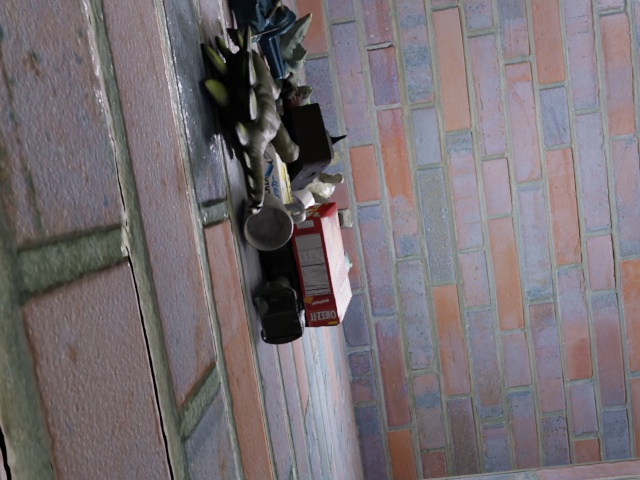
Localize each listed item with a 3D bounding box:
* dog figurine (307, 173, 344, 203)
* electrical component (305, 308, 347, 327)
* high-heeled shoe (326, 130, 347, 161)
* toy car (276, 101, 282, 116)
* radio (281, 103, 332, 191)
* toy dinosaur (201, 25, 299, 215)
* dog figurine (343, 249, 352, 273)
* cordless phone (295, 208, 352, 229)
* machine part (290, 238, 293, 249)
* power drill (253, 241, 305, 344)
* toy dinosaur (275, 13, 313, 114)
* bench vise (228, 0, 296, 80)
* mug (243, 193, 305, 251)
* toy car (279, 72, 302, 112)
[{"bbox_3d":[-0.033,-0.160,1.461,0.172,0.121,0.191,37,0,-12],"label":"dog figurine"},{"bbox_3d":[0.002,0.172,1.428,0.058,0.134,0.115,75,10,-53],"label":"electrical component"},{"bbox_3d":[-0.020,-0.257,1.534,0.249,0.145,0.086,-37,109,-53],"label":"high-heeled shoe"},{"bbox_3d":[-0.119,-0.303,1.221,0.202,0.056,0.073,-88,167,-78],"label":"toy car"},{"bbox_3d":[-0.052,-0.190,1.172,0.229,0.073,0.131,147,-71,-70],"label":"radio"},{"bbox_3d":[-0.113,-0.199,0.839,0.198,0.105,0.472,61,11,-57],"label":"toy dinosaur"},{"bbox_3d":[0.018,0.003,1.741,0.108,0.192,0.219,49,48,-71],"label":"dog figurine"},{"bbox_3d":[-0.002,-0.003,1.283,0.089,0.184,0.146,-2,-82,65],"label":"cordless phone"},{"bbox_3d":[-0.031,0.040,1.174,0.179,0.056,0.179,1,89,-49],"label":"machine part"},{"bbox_3d":[-0.065,0.117,1.007,0.207,0.086,0.231,-69,150,-73],"label":"power drill"},{"bbox_3d":[-0.090,-0.418,1.464,0.192,0.131,0.404,-152,-117,-84],"label":"toy dinosaur"},{"bbox_3d":[-0.113,-0.442,1.163,0.240,0.129,0.224,71,14,-48],"label":"bench vise"},{"bbox_3d":[-0.084,-0.045,0.925,0.107,0.110,0.080,-118,-169,-60],"label":"mug"},{"bbox_3d":[-0.068,-0.335,1.275,0.202,0.053,0.089,-94,171,-58],"label":"toy car"}]
